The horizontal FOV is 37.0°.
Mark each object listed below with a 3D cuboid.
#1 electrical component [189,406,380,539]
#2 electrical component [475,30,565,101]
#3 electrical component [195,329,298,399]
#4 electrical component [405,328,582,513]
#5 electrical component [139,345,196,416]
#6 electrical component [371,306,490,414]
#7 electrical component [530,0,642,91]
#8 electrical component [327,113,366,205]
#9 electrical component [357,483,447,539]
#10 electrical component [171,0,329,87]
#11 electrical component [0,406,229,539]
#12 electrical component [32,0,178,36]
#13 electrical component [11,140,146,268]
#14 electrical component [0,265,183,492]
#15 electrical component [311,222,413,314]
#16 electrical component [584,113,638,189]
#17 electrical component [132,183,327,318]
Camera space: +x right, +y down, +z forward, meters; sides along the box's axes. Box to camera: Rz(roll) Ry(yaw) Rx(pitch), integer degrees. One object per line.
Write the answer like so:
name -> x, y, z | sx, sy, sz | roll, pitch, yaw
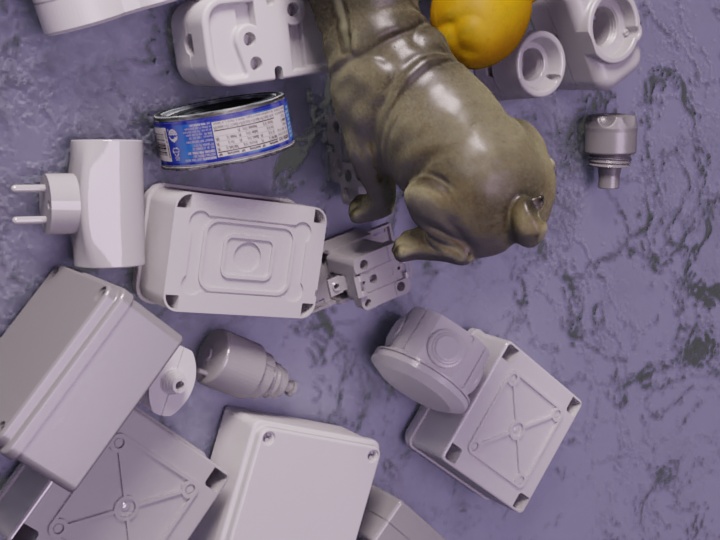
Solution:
electrical component -> -0.053, 0.160, 0.761 | 0.109, 0.056, 0.108 | 16, 89, -35
electrical component -> 0.124, -0.158, 0.828 | 0.055, 0.047, 0.055 | -7, 102, -33
electrical component -> -0.077, 0.069, 0.738 | 0.078, 0.040, 0.040 | 27, 83, -34
electrical component -> 0.108, 0.121, 0.862 | 0.109, 0.056, 0.108 | 39, 77, -32
electrical component -> -0.130, 0.063, 0.677 | 0.043, 0.081, 0.043 | -7, 102, -33
electrical component -> 0.053, 0.068, 0.803 | 0.080, 0.080, 0.051 | 43, 69, -31
electrical component -> 0.180, -0.192, 0.852 | 0.054, 0.059, 0.095 | -38, 117, -23
electrical component -> 0.015, -0.088, 0.762 | 0.057, 0.058, 0.078 | -10, 104, -29
electrical component -> 0.021, 0.221, 0.827 | 0.083, 0.047, 0.075 | 46, 73, -31
electrical component -> -0.069, -0.150, 0.692 | 0.095, 0.059, 0.053 | -15, 107, -31
electrical component -> -0.160, 0.143, 0.687 | 0.109, 0.056, 0.108 | 42, 75, -32
electrical component -> -0.136, -0.195, 0.643 | 0.138, 0.052, 0.073 | -26, 112, -28
electrical component -> -0.171, -0.040, 0.653 | 0.079, 0.044, 0.077 | -3, 96, -27
electrical component -> -0.172, 0.059, 0.630 | 0.056, 0.109, 0.108 | 42, 75, -30
electrical component -> 0.000, 0.000, 0.764 | 0.081, 0.064, 0.042 | -24, 112, -29
electrical component -> 0.209, -0.099, 0.898 | 0.043, 0.043, 0.062 | -8, 103, -33
electrical component -> -0.087, -0.012, 0.707 | 0.113, 0.057, 0.078 | 5, 96, -34
